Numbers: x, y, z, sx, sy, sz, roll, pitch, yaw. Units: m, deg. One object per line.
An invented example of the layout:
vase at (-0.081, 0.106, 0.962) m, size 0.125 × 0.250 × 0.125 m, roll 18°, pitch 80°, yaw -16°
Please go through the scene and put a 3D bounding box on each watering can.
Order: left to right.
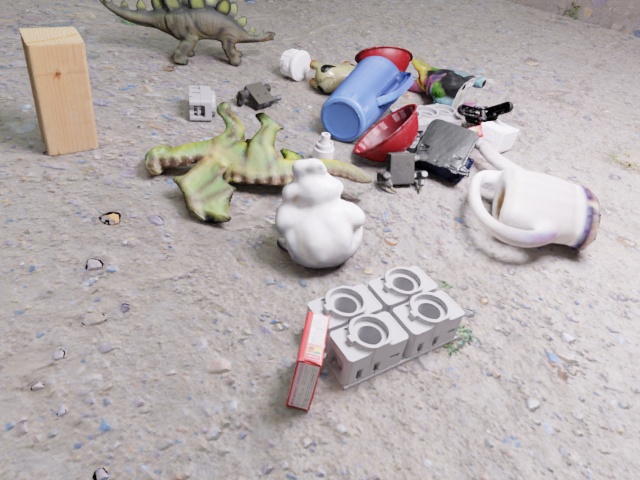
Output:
watering can at (0.390, -0.089, 0.962) m, size 0.225 × 0.101 × 0.355 m, roll 15°, pitch 38°, yaw 7°

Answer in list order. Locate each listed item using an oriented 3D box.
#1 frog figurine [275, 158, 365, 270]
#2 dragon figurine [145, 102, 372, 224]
frog figurine at (0.002, -0.039, 0.773) m, size 0.137 × 0.155 × 0.126 m, roll 5°, pitch 38°, yaw -5°
dragon figurine at (-0.137, -0.112, 0.917) m, size 0.412 × 0.119 × 0.248 m, roll 21°, pitch 56°, yaw 19°
